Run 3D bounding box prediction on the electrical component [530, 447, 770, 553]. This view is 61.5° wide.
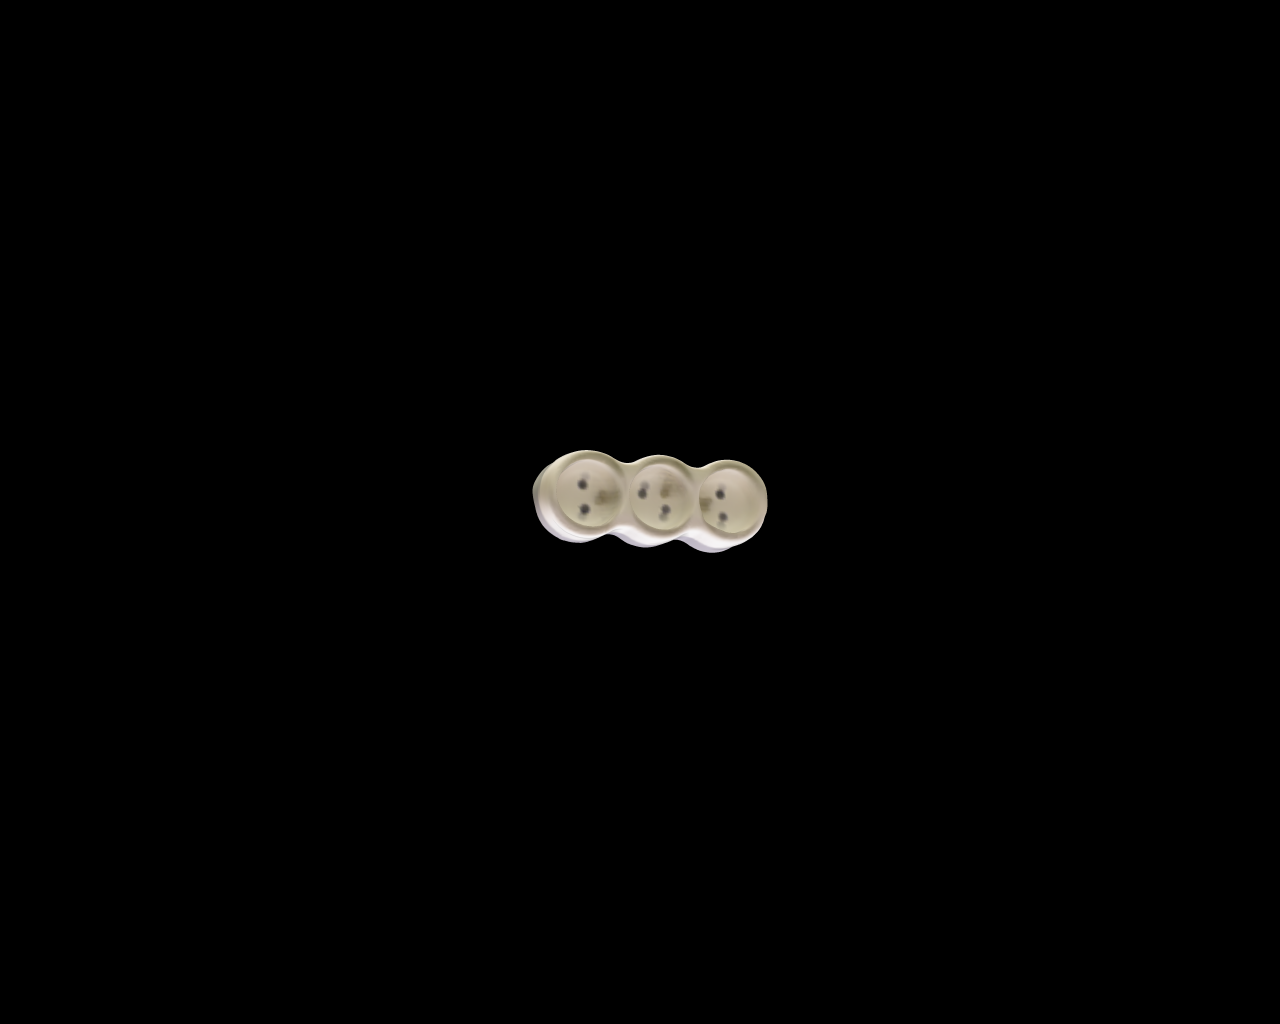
[{"bbox_3d":[0.001,-0.003,0.650,0.138,0.052,0.073,4,-11,-20],"label":"electrical component"}]
